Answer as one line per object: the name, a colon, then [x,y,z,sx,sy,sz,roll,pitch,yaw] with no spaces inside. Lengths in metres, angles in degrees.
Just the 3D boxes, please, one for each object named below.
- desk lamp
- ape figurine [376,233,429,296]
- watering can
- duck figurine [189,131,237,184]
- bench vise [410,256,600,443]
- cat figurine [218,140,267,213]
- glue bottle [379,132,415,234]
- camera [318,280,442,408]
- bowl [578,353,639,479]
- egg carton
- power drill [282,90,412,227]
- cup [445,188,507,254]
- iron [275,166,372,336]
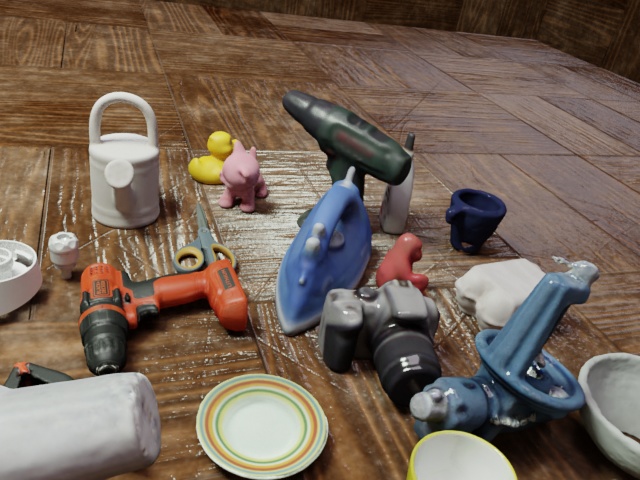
desk lamp: [-0.185,0.173,0.375,0.203,0.213,0.117,2,32,-13]
ape figurine: [0.121,0.033,0.819,0.076,0.092,0.077,4,31,-11]
watering can: [-0.286,-0.119,0.846,0.101,0.194,0.172,-12,37,-32]
duck figurine: [-0.188,-0.154,1.040,0.105,0.086,0.077,-19,41,-39]
bench vise: [0.193,0.128,0.559,0.121,0.220,0.208,32,37,32]
cat figurine: [-0.128,-0.113,0.960,0.067,0.118,0.128,13,31,5]
glue bottle: [0.135,-0.100,0.963,0.037,0.173,0.078,5,31,-9]
camera: [0.079,0.115,0.661,0.143,0.101,0.136,4,31,-11]
bowl: [0.354,0.205,0.622,0.167,0.075,0.167,8,31,-4]
egg carton: [0.270,0.081,0.807,0.151,0.069,0.107,-7,35,-26]
power drill: [0.026,-0.110,0.912,0.229,0.208,0.076,23,33,21]
cup: [0.243,-0.023,0.947,0.118,0.095,0.091,-14,39,-35]
iron: [0.007,0.003,0.786,0.118,0.141,0.258,16,31,9]
